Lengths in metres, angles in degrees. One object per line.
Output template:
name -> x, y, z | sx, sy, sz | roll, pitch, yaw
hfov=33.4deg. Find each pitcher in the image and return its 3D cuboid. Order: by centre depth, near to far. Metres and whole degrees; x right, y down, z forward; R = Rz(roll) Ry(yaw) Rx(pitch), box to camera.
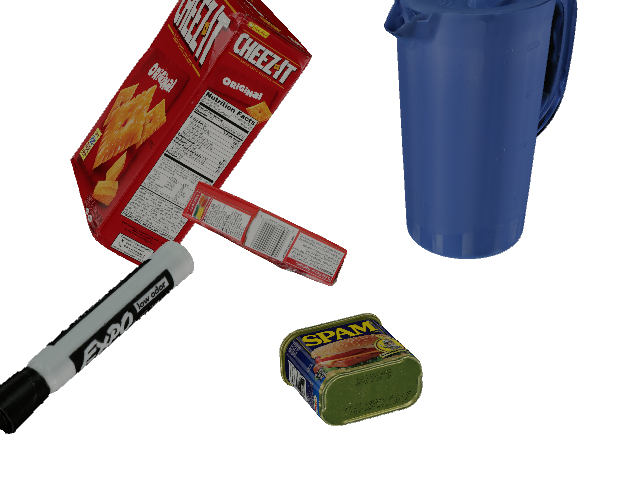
pitcher -> 0.139, -0.113, 0.934 | 0.149, 0.243, 0.145 | 6, 33, 13

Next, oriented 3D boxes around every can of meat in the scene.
can of meat -> 0.027, 0.112, 0.927 | 0.102, 0.057, 0.084 | -12, 26, -22

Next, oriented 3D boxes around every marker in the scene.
marker -> -0.100, 0.041, 0.463 | 0.020, 0.020, 0.121 | 0, 33, 42

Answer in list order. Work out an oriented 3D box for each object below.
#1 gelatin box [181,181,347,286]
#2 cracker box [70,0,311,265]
gelatin box -> -0.037, -0.004, 0.715 | 0.089, 0.030, 0.073 | 26, 0, -43
cracker box -> -0.115, -0.105, 0.870 | 0.072, 0.214, 0.164 | 29, 15, -30
